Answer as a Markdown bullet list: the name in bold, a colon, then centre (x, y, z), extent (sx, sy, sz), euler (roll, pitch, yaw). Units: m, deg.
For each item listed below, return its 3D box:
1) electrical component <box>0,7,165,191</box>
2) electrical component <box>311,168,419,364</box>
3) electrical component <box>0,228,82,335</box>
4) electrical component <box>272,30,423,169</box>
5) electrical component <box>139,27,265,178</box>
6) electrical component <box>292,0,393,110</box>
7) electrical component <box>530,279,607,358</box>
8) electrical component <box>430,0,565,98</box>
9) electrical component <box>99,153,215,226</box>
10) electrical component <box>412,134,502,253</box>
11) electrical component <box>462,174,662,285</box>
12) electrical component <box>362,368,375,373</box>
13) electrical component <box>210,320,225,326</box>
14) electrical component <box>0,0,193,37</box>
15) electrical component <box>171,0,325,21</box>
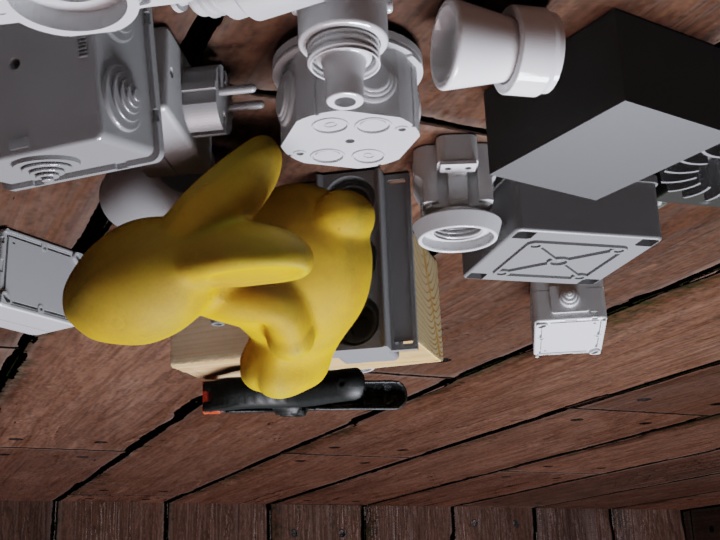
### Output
- **electrical component**: centre (-0.142, -0.088, 0.489), extent (0.100, 0.099, 0.048), euler (-8, 173, 20)
- **electrical component**: centre (0.000, 0.000, 0.734), extent (0.079, 0.121, 0.063), euler (-5, 164, 11)
- **electrical component**: centre (-0.264, 0.013, 0.845), extent (0.061, 0.061, 0.096), euler (-13, 159, 30)
- **electrical component**: centre (-0.006, -0.091, 0.568), extent (0.080, 0.051, 0.080), euler (-2, 162, -1)
- **electrical component**: centre (-0.090, -0.089, 0.572), extent (0.076, 0.047, 0.083), euler (-5, 162, 7)
- **electrical component**: centre (-0.008, -0.106, 0.502), extent (0.048, 0.062, 0.048), euler (-2, 162, -1)
- **electrical component**: centre (0.184, 0.032, 0.959), extent (0.062, 0.061, 0.096), euler (-4, 154, 7)
- **electrical component**: centre (0.067, -0.109, 0.529), extent (0.055, 0.045, 0.045), euler (2, 162, -14)
- **electrical component**: centre (-0.113, -0.053, 0.684), extent (0.079, 0.044, 0.077), euler (11, 158, -35)
- **electrical component**: centre (0.062, -0.046, 0.702), extent (0.058, 0.057, 0.078), euler (-2, 162, 0)
- **electrical component**: centre (0.137, -0.032, 0.755), extent (0.109, 0.056, 0.108), euler (3, 161, -14)
- **electrical component**: centre (-0.009, 0.062, 1.014), extent (0.044, 0.065, 0.044), euler (-2, 162, -1)
- **electrical component**: centre (-0.104, 0.001, 0.793), extent (0.043, 0.081, 0.043), euler (-2, 162, -1)
- **electrical component**: centre (-0.165, -0.135, 0.400), extent (0.186, 0.060, 0.105), euler (-5, 162, 8)
- **electrical component**: centre (-0.048, -0.128, 0.467), extent (0.078, 0.040, 0.040), euler (-10, 160, 26)
